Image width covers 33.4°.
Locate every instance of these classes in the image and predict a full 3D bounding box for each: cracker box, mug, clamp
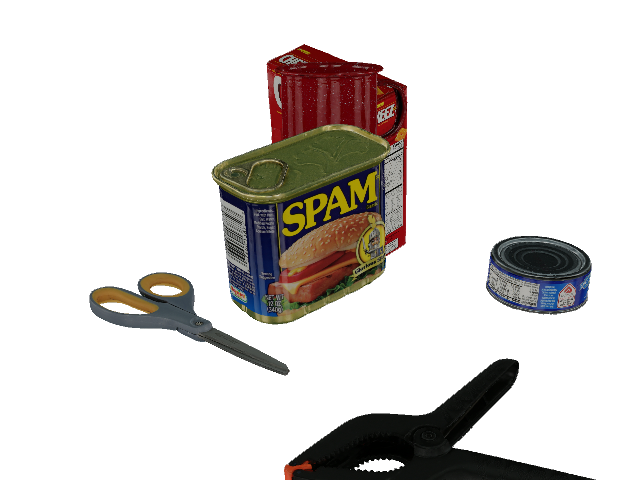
[{"bbox_3d":[0.018,-0.098,1.239,0.164,0.214,0.072,29,46,36],"label":"cracker box"},{"bbox_3d":[0.019,-0.110,0.923,0.117,0.081,0.093,-6,16,-19],"label":"mug"},{"bbox_3d":[0.077,0.143,0.743,0.210,0.036,0.164,-6,28,-6],"label":"clamp"}]

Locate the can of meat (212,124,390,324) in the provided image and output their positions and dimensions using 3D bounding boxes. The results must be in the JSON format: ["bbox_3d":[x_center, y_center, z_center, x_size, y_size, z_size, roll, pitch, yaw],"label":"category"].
[{"bbox_3d":[-0.008,-0.010,0.615,0.101,0.084,0.058,-23,35,-32],"label":"can of meat"}]

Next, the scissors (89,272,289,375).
[{"bbox_3d":[-0.095,0.063,0.876,0.202,0.016,0.096,13,26,22],"label":"scissors"}]

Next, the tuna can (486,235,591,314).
[{"bbox_3d":[0.184,0.028,0.901,0.086,0.034,0.086,2,25,-1],"label":"tuna can"}]
